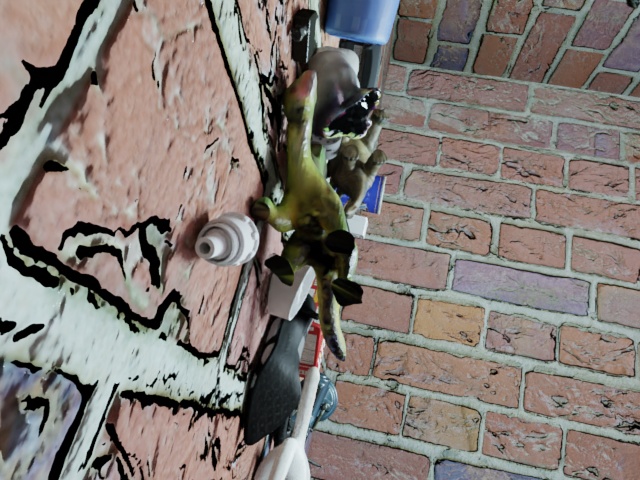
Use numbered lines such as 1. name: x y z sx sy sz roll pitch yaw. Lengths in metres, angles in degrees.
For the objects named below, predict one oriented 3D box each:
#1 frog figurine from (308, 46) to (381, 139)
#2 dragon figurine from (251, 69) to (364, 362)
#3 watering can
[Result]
1. frog figurine: 0.013 -0.236 0.778 0.162 0.123 0.135 64 1 24
2. dragon figurine: 0.002 -0.037 0.725 0.249 0.122 0.400 -82 167 -46
3. watering can: -0.060 0.443 1.009 0.219 0.104 0.355 90 19 -54
